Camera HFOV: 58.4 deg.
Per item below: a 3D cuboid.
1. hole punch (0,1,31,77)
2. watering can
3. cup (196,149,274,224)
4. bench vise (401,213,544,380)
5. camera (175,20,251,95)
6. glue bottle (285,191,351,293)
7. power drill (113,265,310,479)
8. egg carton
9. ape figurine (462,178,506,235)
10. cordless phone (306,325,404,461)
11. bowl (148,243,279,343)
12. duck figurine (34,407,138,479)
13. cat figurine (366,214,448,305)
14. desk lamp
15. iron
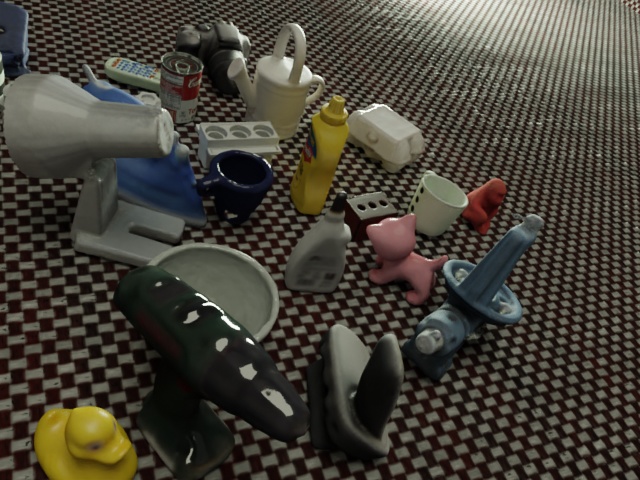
[{"bbox_3d":[-0.535,-0.332,0.941,0.109,0.091,0.101,1,46,-21],"label":"hole punch"},{"bbox_3d":[-0.071,-0.280,1.000,0.173,0.194,0.100,-25,59,-38],"label":"watering can"},{"bbox_3d":[-0.130,-0.065,0.830,0.118,0.095,0.091,-23,58,-38],"label":"cup"},{"bbox_3d":[0.207,0.076,0.729,0.121,0.219,0.208,28,43,8],"label":"bench vise"},{"bbox_3d":[-0.195,-0.348,1.088,0.143,0.101,0.136,-1,47,-23],"label":"camera"},{"bbox_3d":[0.007,0.003,0.758,0.078,0.173,0.037,6,44,-16],"label":"glue bottle"},{"bbox_3d":[-0.113,0.139,0.543,0.229,0.208,0.076,41,46,21],"label":"power drill"},{"bbox_3d":[0.121,-0.195,1.084,0.150,0.069,0.107,40,45,19],"label":"egg carton"},{"bbox_3d":[0.294,-0.068,1.007,0.078,0.092,0.076,-13,52,-32],"label":"ape figurine"},{"bbox_3d":[0.051,0.141,0.626,0.094,0.185,0.147,4,45,-18],"label":"cordless phone"},{"bbox_3d":[-0.137,0.086,0.687,0.167,0.075,0.167,12,43,-11],"label":"bowl"},{"bbox_3d":[-0.221,0.187,0.541,0.104,0.086,0.078,29,43,8],"label":"duck figurine"},{"bbox_3d":[0.123,0.017,0.831,0.127,0.118,0.067,27,42,6],"label":"cat figurine"},{"bbox_3d":[-0.266,-0.087,0.708,0.203,0.213,0.118,15,43,-7],"label":"desk lamp"},{"bbox_3d":[-0.253,-0.135,0.816,0.258,0.141,0.119,33,43,12],"label":"iron"}]
